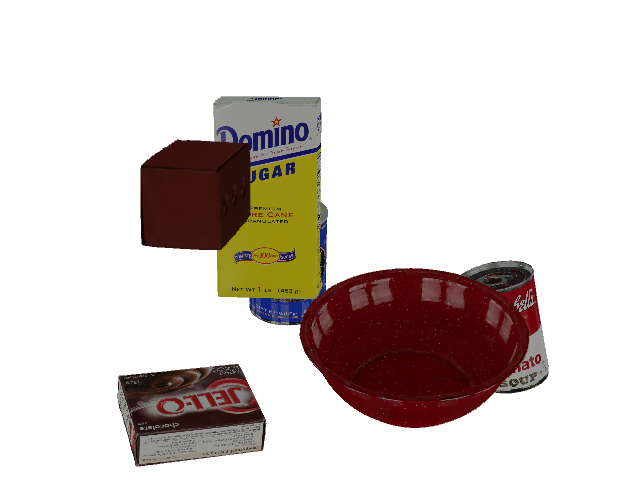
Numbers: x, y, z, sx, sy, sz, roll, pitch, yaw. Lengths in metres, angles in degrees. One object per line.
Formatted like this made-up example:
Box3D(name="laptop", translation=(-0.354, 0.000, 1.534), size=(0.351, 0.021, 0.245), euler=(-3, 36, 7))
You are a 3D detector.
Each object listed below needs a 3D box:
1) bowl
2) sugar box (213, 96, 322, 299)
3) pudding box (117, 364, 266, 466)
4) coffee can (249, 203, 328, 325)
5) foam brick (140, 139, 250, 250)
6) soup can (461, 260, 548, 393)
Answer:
Box3D(name="bowl", translation=(0.066, 0.084, 0.766), size=(0.162, 0.055, 0.162), euler=(-1, 31, 0))
Box3D(name="sugar box", translation=(-0.046, -0.038, 0.946), size=(0.093, 0.176, 0.048), euler=(0, 15, 5))
Box3D(name="pudding box", translation=(-0.112, 0.149, 0.919), size=(0.113, 0.039, 0.090), euler=(-6, 26, -18))
Box3D(name="coffee can", translation=(-0.042, 0.024, 1.386), size=(0.103, 0.140, 0.103), euler=(1, 26, 0))
Box3D(name="foam brick", translation=(-0.079, -0.031, 0.683), size=(0.051, 0.053, 0.078), euler=(5, 19, 10))
Box3D(name="soup can", translation=(0.166, 0.078, 0.964), size=(0.068, 0.102, 0.068), euler=(-12, 18, 4))
